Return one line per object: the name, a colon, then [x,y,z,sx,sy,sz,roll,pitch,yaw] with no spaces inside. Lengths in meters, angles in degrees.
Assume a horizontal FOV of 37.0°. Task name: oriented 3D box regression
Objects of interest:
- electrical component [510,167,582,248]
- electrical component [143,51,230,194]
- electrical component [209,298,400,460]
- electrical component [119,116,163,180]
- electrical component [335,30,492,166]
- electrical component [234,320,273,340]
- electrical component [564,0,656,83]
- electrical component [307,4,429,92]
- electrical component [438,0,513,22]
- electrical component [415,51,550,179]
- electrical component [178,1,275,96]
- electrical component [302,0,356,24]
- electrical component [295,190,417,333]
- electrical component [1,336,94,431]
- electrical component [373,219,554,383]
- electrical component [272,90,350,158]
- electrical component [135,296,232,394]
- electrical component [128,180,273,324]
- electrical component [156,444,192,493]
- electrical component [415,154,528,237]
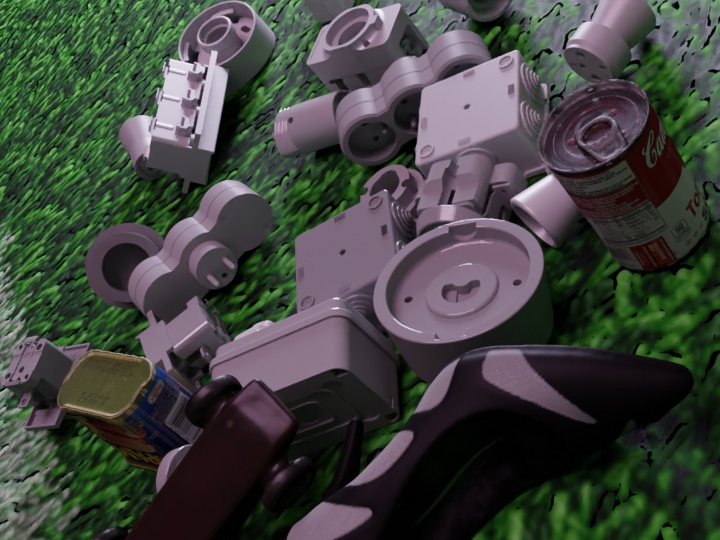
electrical component: [0.133,-0.048,0.702,0.055,0.045,0.045,-44,38,-1]
electrical component: [-0.167,-0.146,1.036,0.078,0.063,0.121,114,164,-47]
electrical component: [-0.037,0.075,0.714,0.113,0.078,0.057,-24,45,24]
electrical component: [-0.216,-0.121,1.086,0.044,0.044,0.065,-38,43,8]
electrical component: [0.041,-0.147,0.869,0.138,0.052,0.073,-30,40,18]
electrical component: [-0.083,0.063,0.801,0.061,0.035,0.035,-29,40,22]
electrical component: [0.179,-0.166,0.770,0.045,0.045,0.055,24,73,50]
electrical component: [0.004,-0.193,0.942,0.089,0.055,0.050,-7,51,38]
electrical component: [0.097,-0.239,0.904,0.055,0.055,0.047,-44,41,-1]
electrical component: [0.089,-0.105,0.790,0.100,0.048,0.099,-18,45,29]
electrical component: [-0.137,-0.227,1.113,0.099,0.064,0.099,-13,56,19]
electrical component: [-0.041,-0.291,1.080,0.076,0.047,0.083,-8,50,37]
electrical component: [0.000,0.000,0.773,0.100,0.048,0.099,-27,41,21]
electrical component: [-0.264,0.092,0.912,0.042,0.064,0.081,-11,49,34]
electrical component: [0.069,0.026,0.672,0.108,0.060,0.108,-15,39,13]
electrical component: [-0.042,-0.124,0.930,0.081,0.043,0.043,-12,48,35]
electrical component: [-0.136,0.058,0.847,0.064,0.042,0.081,-38,39,3]
electrical component: [-0.125,-0.008,0.889,0.138,0.052,0.074,-48,38,-5]
electrical component: [-0.105,0.145,0.737,0.055,0.048,0.066,-2,54,32]
electrical component: [0.071,-0.038,0.738,0.078,0.058,0.057,-9,47,36]
